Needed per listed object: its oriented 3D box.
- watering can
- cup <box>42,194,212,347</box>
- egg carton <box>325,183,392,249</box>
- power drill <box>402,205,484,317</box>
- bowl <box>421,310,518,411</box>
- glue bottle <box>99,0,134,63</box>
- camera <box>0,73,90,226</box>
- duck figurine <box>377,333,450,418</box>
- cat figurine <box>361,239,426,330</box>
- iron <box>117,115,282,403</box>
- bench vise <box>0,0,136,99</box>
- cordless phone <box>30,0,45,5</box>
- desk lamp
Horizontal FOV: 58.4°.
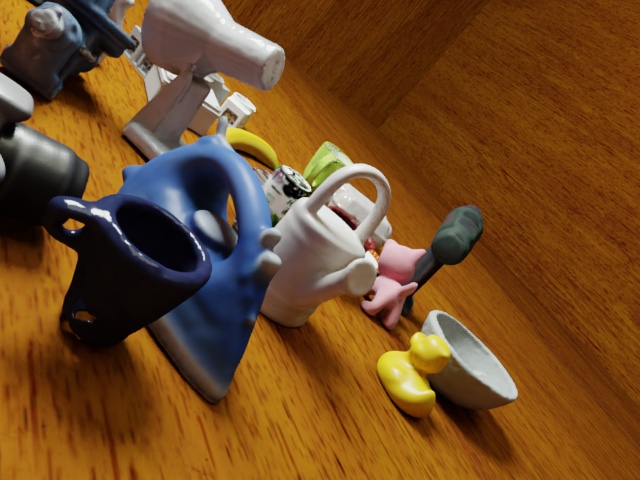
[{"bbox_3d":[0.007,0.003,0.636,0.172,0.194,0.101,51,19,29],"label":"watering can"},{"bbox_3d":[-0.148,0.025,0.400,0.118,0.095,0.091,29,21,-39],"label":"cup"},{"bbox_3d":[0.075,-0.047,1.143,0.151,0.069,0.107,36,17,-21],"label":"egg carton"},{"bbox_3d":[0.198,0.027,0.988,0.075,0.208,0.230,43,16,4],"label":"power drill"},{"bbox_3d":[0.198,0.185,0.824,0.168,0.074,0.167,38,17,-13],"label":"bowl"},{"bbox_3d":[-0.310,-0.349,0.838,0.078,0.173,0.037,37,17,-18],"label":"glue bottle"},{"bbox_3d":[-0.234,-0.058,0.403,0.137,0.100,0.143,28,21,-39],"label":"camera"},{"bbox_3d":[0.125,0.158,0.705,0.078,0.086,0.104,34,18,-25],"label":"duck figurine"},{"bbox_3d":[0.118,0.057,0.889,0.067,0.117,0.127,36,17,-20],"label":"cat figurine"},{"bbox_3d":[-0.092,-0.001,0.514,0.119,0.141,0.257,25,24,-46],"label":"iron"},{"bbox_3d":[-0.260,-0.271,0.673,0.122,0.219,0.207,31,19,-33],"label":"bench vise"},{"bbox_3d":[-0.423,-0.470,0.864,0.148,0.185,0.094,30,20,-36],"label":"cordless phone"},{"bbox_3d":[-0.157,-0.201,0.744,0.203,0.213,0.118,45,16,10],"label":"desk lamp"}]
